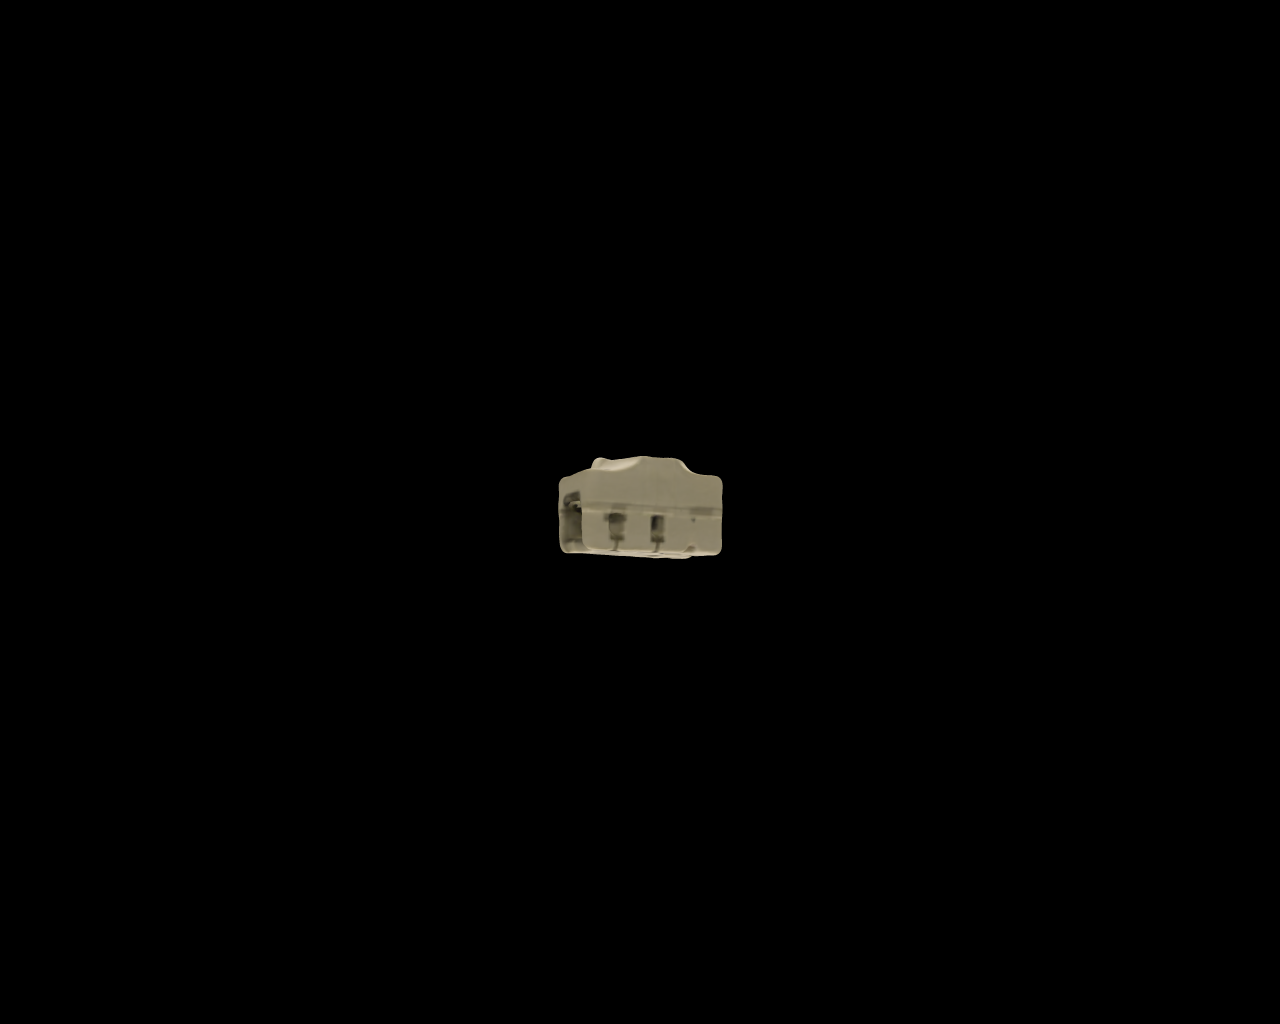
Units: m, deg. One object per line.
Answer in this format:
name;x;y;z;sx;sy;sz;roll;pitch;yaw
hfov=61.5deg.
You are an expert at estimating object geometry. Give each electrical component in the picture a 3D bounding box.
electrical component;0.001;-0.003;0.650;0.089;0.055;0.050;3;-7;-26
